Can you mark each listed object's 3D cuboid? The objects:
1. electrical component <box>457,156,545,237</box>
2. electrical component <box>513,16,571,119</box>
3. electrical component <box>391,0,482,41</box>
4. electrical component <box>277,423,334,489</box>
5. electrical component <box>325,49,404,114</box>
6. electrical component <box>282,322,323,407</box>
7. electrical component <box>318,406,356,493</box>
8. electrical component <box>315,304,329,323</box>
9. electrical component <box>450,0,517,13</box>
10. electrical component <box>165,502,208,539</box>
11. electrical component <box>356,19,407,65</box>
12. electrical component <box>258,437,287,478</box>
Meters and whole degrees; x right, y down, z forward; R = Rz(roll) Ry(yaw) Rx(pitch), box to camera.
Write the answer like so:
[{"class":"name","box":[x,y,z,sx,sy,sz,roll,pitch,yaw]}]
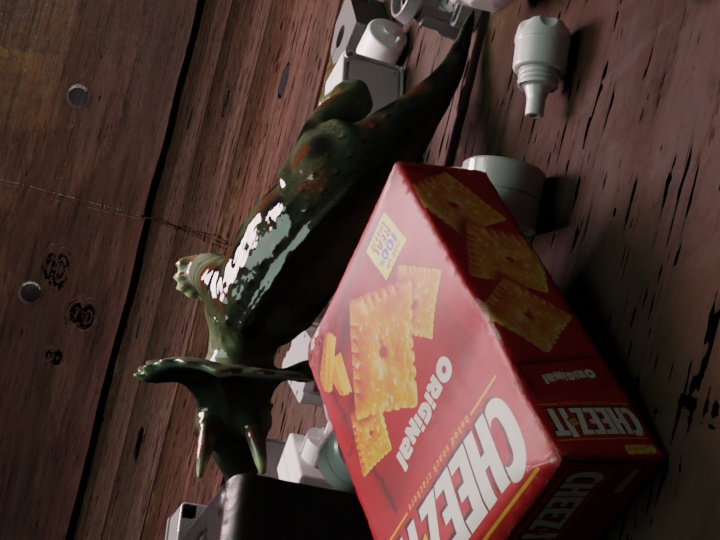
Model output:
[{"class":"electrical component","box":[0.069,-0.025,0.704,0.138,0.052,0.073,167,115,-71]},{"class":"electrical component","box":[0.113,-0.125,0.674,0.035,0.035,0.061,159,121,-69]},{"class":"electrical component","box":[0.061,-0.222,0.871,0.078,0.057,0.058,-110,37,-61]},{"class":"electrical component","box":[-0.032,0.156,0.889,0.065,0.047,0.076,-114,41,-63]},{"class":"electrical component","box":[0.001,-0.142,0.989,0.061,0.062,0.096,127,151,-52]},{"class":"electrical component","box":[-0.026,0.081,0.915,0.089,0.056,0.050,-134,60,-70]},{"class":"electrical component","box":[-0.004,0.105,0.831,0.073,0.052,0.138,131,149,-57]},{"class":"electrical component","box":[-0.062,0.046,1.043,0.081,0.043,0.043,9,84,30]},{"class":"electrical component","box":[0.091,-0.220,0.740,0.051,0.080,0.080,160,122,-76]},{"class":"electrical component","box":[-0.124,0.278,0.981,0.056,0.109,0.108,128,151,-53]},{"class":"electrical component","box":[0.015,-0.204,1.028,0.078,0.040,0.040,122,155,-48]},{"class":"electrical component","box":[-0.080,0.206,0.977,0.096,0.062,0.061,-100,29,-52]}]
